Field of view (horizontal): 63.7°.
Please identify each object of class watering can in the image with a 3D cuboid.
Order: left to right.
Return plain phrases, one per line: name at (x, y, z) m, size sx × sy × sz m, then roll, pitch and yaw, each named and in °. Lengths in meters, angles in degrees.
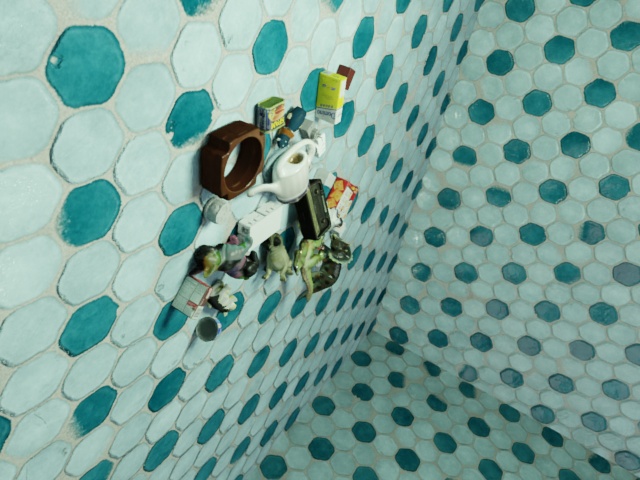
watering can at (-0.128, -0.209, 1.793) m, size 0.105 × 0.353 × 0.219 m, roll 31°, pitch -30°, yaw 22°

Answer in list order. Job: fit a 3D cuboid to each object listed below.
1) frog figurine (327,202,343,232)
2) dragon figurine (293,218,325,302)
frog figurine at (0.007, -0.112, 2.232) m, size 0.121 × 0.140 × 0.158 m, roll -29°, pitch -42°, yaw 35°
dragon figurine at (-0.071, 0.085, 2.162) m, size 0.122 × 0.409 × 0.244 m, roll 3°, pitch 6°, yaw 20°
